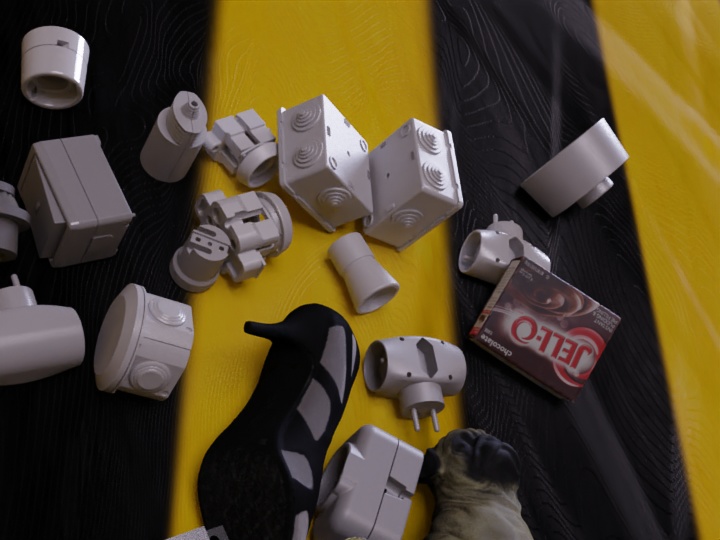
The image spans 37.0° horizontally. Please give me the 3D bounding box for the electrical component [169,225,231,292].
[{"bbox_3d":[-0.128,-0.010,0.869,0.040,0.046,0.040,16,52,-21],"label":"electrical component"}]

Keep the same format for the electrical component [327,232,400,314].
[{"bbox_3d":[0.000,0.000,0.944,0.044,0.044,0.065,-15,63,-37],"label":"electrical component"}]

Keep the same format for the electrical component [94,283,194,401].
[{"bbox_3d":[-0.159,0.054,0.785,0.051,0.080,0.080,19,51,-26],"label":"electrical component"}]

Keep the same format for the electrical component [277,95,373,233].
[{"bbox_3d":[-0.030,-0.096,0.959,0.100,0.048,0.099,43,34,-49],"label":"electrical component"}]

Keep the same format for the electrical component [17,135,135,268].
[{"bbox_3d":[-0.227,-0.058,0.834,0.061,0.061,0.096,-14,67,-37],"label":"electrical component"}]

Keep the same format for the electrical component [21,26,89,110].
[{"bbox_3d":[-0.256,-0.167,0.899,0.055,0.055,0.047,10,58,-25],"label":"electrical component"}]

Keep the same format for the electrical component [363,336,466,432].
[{"bbox_3d":[0.049,0.099,0.901,0.077,0.043,0.079,6,56,-27],"label":"electrical component"}]

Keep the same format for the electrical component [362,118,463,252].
[{"bbox_3d":[0.042,-0.079,0.986,0.048,0.100,0.099,20,50,-35],"label":"electrical component"}]

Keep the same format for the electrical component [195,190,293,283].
[{"bbox_3d":[-0.094,-0.033,0.900,0.057,0.058,0.078,-19,70,-35],"label":"electrical component"}]

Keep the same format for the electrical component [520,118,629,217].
[{"bbox_3d":[0.226,-0.098,1.105,0.060,0.108,0.108,51,48,2],"label":"electrical component"}]

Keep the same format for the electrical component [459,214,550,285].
[{"bbox_3d":[0.139,-0.020,1.038,0.077,0.043,0.079,19,51,-18],"label":"electrical component"}]

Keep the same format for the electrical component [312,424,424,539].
[{"bbox_3d":[0.003,0.169,0.817,0.059,0.053,0.095,30,48,-10],"label":"electrical component"}]

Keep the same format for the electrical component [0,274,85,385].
[{"bbox_3d":[-0.246,0.038,0.768,0.077,0.043,0.079,-8,63,-35],"label":"electrical component"}]

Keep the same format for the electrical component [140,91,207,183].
[{"bbox_3d":[-0.152,-0.114,0.905,0.043,0.081,0.043,16,52,-21],"label":"electrical component"}]

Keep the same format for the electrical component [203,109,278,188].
[{"bbox_3d":[-0.100,-0.106,0.955,0.066,0.048,0.055,-26,67,-40],"label":"electrical component"}]
